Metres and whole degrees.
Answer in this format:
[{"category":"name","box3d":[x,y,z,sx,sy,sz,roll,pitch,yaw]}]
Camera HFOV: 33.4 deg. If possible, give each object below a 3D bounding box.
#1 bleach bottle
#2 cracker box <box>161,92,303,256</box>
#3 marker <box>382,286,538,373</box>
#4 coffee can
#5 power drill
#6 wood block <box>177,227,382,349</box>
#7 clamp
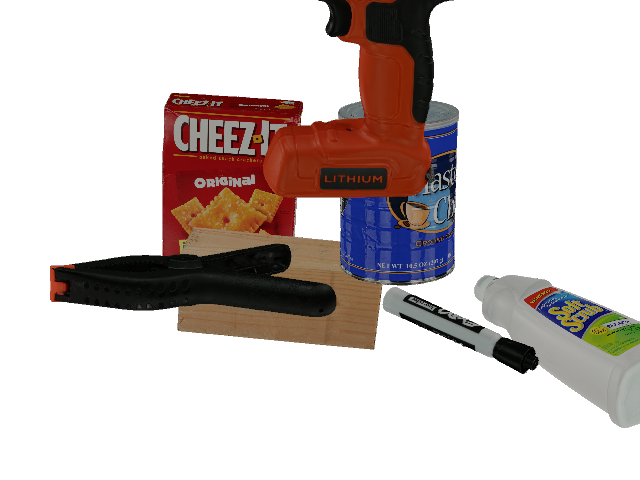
[{"category":"bleach bottle","box3d":[0.235,0.091,1.044,0.102,0.068,0.251,-16,26,-28]},{"category":"cracker box","box3d":[-0.109,-0.065,1.308,0.164,0.214,0.072,4,22,-1]},{"category":"marker","box3d":[0.095,0.061,0.728,0.121,0.020,0.020,24,14,36]},{"category":"coffee can","box3d":[0.067,-0.044,0.927,0.103,0.140,0.103,-1,19,0]},{"category":"power drill","box3d":[0.009,-0.115,0.627,0.184,0.188,0.057,0,37,-9]},{"category":"wood block","box3d":[-0.041,0.050,1.131,0.206,0.091,0.090,6,19,0]},{"category":"clamp","box3d":[-0.097,0.032,0.814,0.209,0.036,0.165,-2,11,-21]}]
